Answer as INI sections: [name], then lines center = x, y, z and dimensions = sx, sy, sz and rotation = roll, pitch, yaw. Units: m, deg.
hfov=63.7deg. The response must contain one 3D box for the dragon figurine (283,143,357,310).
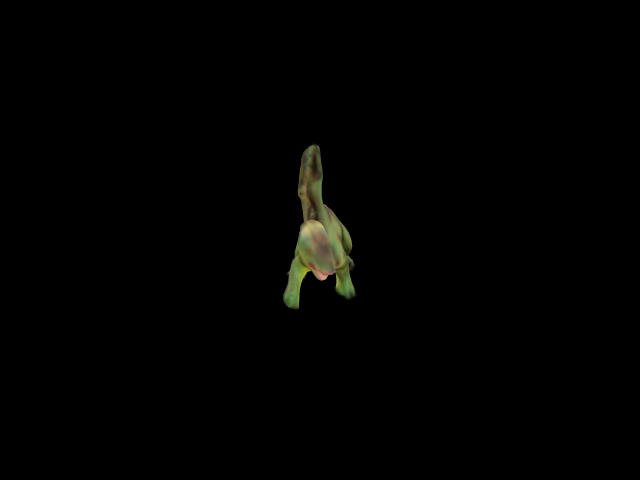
[dragon figurine]
center = 0.003, -0.043, 0.850
dimensions = 0.122, 0.237, 0.419
rotation = 0, 30, 0
